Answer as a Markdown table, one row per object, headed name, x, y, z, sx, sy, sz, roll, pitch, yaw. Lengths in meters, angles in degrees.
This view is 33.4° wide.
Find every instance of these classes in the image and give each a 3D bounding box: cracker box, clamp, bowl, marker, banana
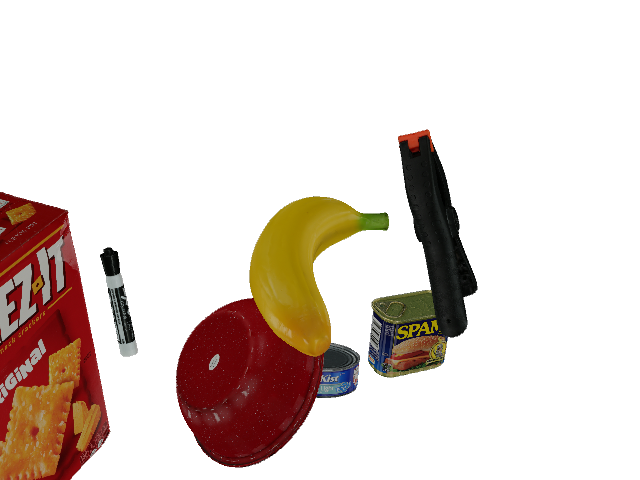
| name | x | y | z | sx | sy | sz | roll | pitch | yaw |
| --- | --- | --- | --- | --- | --- | --- | --- | --- | --- |
| cracker box | -0.230 | 0.100 | 0.746 | 0.072 | 0.214 | 0.164 | 13 | 36 | 22 |
| clamp | 0.099 | -0.005 | 0.903 | 0.039 | 0.171 | 0.120 | -17 | 20 | 12 |
| bowl | -0.075 | 0.113 | 0.933 | 0.162 | 0.162 | 0.055 | 0 | -23 | 44 |
| marker | -0.215 | 0.065 | 1.138 | 0.020 | 0.121 | 0.020 | -8 | 18 | 2 |
| banana | -0.008 | 0.011 | 0.645 | 0.070 | 0.037 | 0.197 | 4 | 24 | 13 |

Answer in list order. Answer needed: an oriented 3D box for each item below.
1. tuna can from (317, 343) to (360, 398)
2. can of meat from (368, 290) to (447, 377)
| name | x | y | z | sx | sy | sz | roll | pitch | yaw |
| --- | --- | --- | --- | --- | --- | --- | --- | --- | --- |
| tuna can | -0.002 | 0.137 | 1.136 | 0.086 | 0.034 | 0.086 | 4 | 13 | -1 |
| can of meat | 0.110 | 0.115 | 1.315 | 0.101 | 0.084 | 0.057 | -8 | 29 | -25 |
